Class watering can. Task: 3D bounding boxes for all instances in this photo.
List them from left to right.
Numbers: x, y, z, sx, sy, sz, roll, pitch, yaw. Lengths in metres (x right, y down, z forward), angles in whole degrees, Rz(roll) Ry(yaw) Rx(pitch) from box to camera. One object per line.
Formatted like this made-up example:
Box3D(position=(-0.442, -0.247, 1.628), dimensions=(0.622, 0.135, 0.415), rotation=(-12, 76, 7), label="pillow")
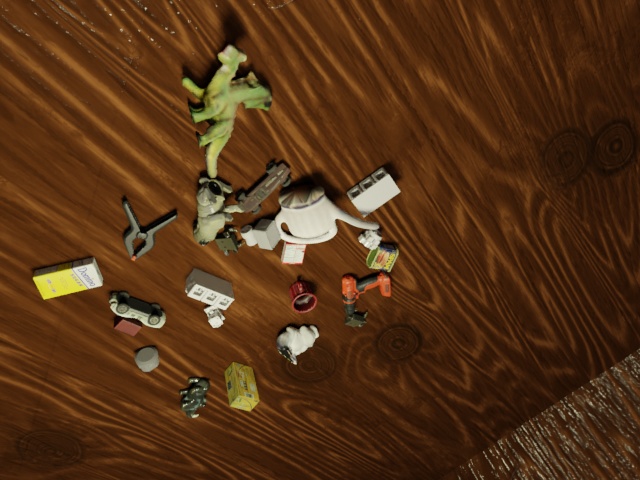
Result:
Box3D(position=(0.005, -0.084, 1.673), dimensions=(0.347, 0.219, 0.106), rotation=(-10, 41, 12), label="watering can")

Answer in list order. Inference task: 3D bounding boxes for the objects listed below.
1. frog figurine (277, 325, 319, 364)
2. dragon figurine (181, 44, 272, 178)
Box3D(position=(-0.088, 0.383, 2.004), dimensions=(0.123, 0.135, 0.162), rotation=(6, 47, 48), label="frog figurine")
Box3D(position=(-0.243, -0.359, 1.433), dimensions=(0.244, 0.125, 0.400), rotation=(-20, -37, -12), label="dragon figurine")
